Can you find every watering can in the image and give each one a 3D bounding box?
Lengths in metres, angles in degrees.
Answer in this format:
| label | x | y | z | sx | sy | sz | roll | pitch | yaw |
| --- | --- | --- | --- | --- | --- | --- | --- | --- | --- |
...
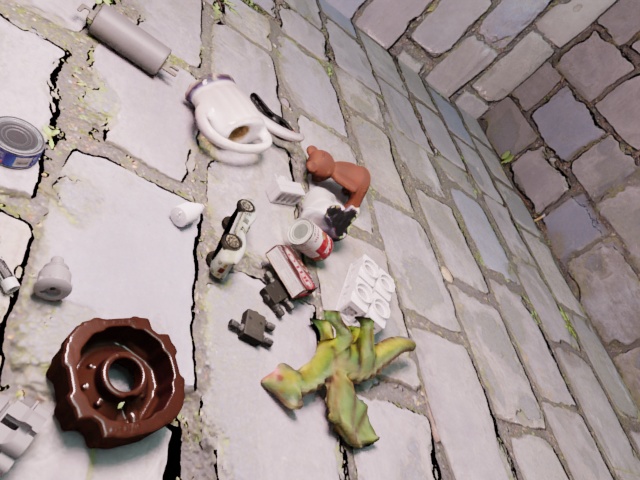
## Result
| label | x | y | z | sx | sy | sz | roll | pitch | yaw |
| --- | --- | --- | --- | --- | --- | --- | --- | --- | --- |
| watering can | -0.189 | -0.304 | 1.277 | 0.226 | 0.102 | 0.351 | 53 | 32 | 10 |

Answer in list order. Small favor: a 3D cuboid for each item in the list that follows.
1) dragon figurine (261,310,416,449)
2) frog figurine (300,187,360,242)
| label | x | y | z | sx | sy | sz | roll | pitch | yaw |
| --- | --- | --- | --- | --- | --- | --- | --- | --- | --- |
| dragon figurine | 0.067 | 0.271 | 0.995 | 0.407 | 0.120 | 0.248 | 21 | 57 | -34 |
| frog figurine | 0.004 | -0.064 | 1.277 | 0.139 | 0.120 | 0.161 | -21 | 30 | -34 |
